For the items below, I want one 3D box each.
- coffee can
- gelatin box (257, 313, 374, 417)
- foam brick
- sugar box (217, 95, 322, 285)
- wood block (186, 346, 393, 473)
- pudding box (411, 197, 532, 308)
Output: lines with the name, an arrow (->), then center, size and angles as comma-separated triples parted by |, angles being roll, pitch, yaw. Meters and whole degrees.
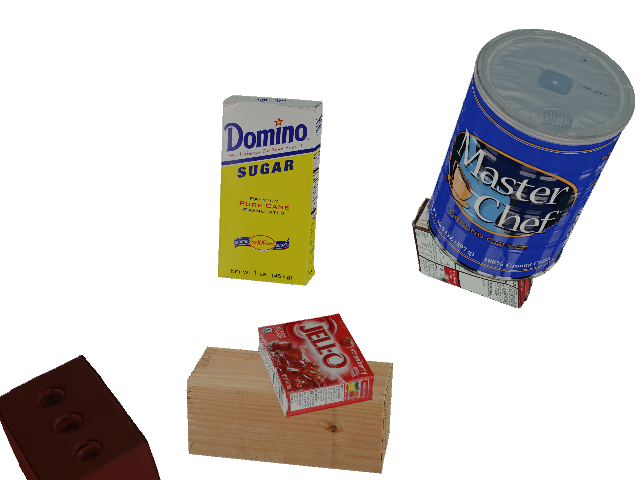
coffee can -> 0.137, -0.055, 0.718 | 0.102, 0.103, 0.140 | 0, -40, -11
gelatin box -> -0.005, 0.099, 0.866 | 0.073, 0.030, 0.089 | -9, 34, -15
foam brick -> -0.120, 0.107, 0.532 | 0.052, 0.051, 0.078 | -27, 42, -24
sugar box -> -0.050, -0.049, 1.036 | 0.093, 0.176, 0.048 | 5, 17, 9
wood block -> -0.031, 0.179, 1.139 | 0.206, 0.091, 0.090 | 4, 20, 8
pudding box -> 0.148, 0.013, 1.029 | 0.114, 0.039, 0.090 | 19, -28, 21
